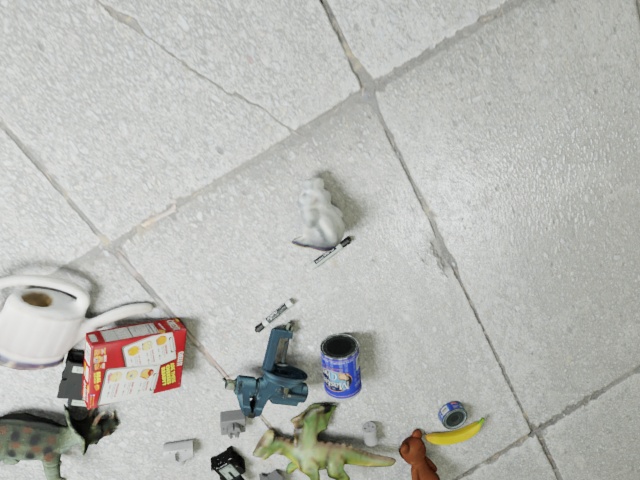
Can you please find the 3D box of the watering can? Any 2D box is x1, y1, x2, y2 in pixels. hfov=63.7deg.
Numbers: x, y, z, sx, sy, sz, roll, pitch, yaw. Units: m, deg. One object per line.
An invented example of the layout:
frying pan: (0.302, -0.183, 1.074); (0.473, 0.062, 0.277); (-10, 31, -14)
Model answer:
watering can: (-0.570, 0.189, 1.140); (0.345, 0.106, 0.222); (19, 109, -32)

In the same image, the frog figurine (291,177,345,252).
frog figurine: (0.004, -0.059, 1.173); (0.137, 0.124, 0.158); (-1, 109, -50)

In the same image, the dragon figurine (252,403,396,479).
dragon figurine: (0.014, 0.580, 1.470); (0.411, 0.123, 0.239); (-8, 107, -11)
